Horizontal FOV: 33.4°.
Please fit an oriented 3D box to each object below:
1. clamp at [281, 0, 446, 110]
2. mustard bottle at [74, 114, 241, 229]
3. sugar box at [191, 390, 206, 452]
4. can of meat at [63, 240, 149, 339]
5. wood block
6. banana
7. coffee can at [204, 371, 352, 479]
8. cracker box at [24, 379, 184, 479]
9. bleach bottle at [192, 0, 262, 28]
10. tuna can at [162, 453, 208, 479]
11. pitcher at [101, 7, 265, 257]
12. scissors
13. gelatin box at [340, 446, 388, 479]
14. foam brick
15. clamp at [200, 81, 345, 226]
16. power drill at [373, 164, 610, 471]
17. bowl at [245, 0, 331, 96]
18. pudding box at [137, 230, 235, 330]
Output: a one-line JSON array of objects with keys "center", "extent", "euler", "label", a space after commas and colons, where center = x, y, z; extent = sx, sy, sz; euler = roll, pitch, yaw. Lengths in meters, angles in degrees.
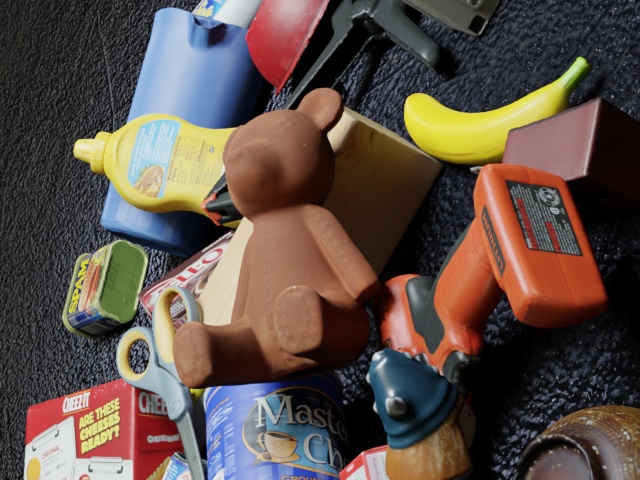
[{"center": [0.052, -0.191, 0.928], "extent": [0.165, 0.036, 0.210], "euler": [-12, 48, 38], "label": "clamp"}, {"center": [-0.141, -0.071, 1.021], "extent": [0.058, 0.191, 0.096], "euler": [87, -167, -74], "label": "mustard bottle"}, {"center": [-0.140, 0.171, 0.981], "extent": [0.176, 0.048, 0.093], "euler": [-55, 30, 16], "label": "sugar box"}, {"center": [-0.247, 0.057, 1.239], "extent": [0.084, 0.057, 0.102], "euler": [-22, 51, 48], "label": "can of meat"}, {"center": [-0.006, 0.001, 0.839], "extent": [0.206, 0.090, 0.090], "euler": [-61, 29, 9], "label": "wood block"}, {"center": [0.113, -0.083, 0.764], "extent": [0.069, 0.037, 0.198], "euler": [-55, 26, -19], "label": "banana"}, {"center": [-0.027, 0.163, 0.737], "extent": [0.103, 0.102, 0.140], "euler": [-46, 34, 32], "label": "coffee can"}, {"center": [-0.182, 0.238, 0.909], "extent": [0.164, 0.072, 0.213], "euler": [-20, 64, 40], "label": "cracker box"}, {"center": [-0.115, -0.259, 1.253], "extent": [0.251, 0.068, 0.102], "euler": [-51, 31, 20], "label": "bleach bottle"}, {"center": [-0.080, 0.194, 0.820], "extent": [0.086, 0.086, 0.034], "euler": [8, 74, 61], "label": "tuna can"}, {"center": [-0.143, -0.109, 1.134], "extent": [0.145, 0.149, 0.243], "euler": [10, 80, 45], "label": "pitcher"}, {"center": [-0.121, 0.130, 0.821], "extent": [0.096, 0.016, 0.202], "euler": [-27, 53, 31], "label": "scissors"}, {"center": [0.040, 0.173, 0.638], "extent": [0.073, 0.030, 0.089], "euler": [113, 147, -66], "label": "gelatin box"}, {"center": [0.154, -0.043, 0.644], "extent": [0.078, 0.053, 0.051], "euler": [-18, 53, 55], "label": "foam brick"}, {"center": [-0.031, -0.077, 0.954], "extent": [0.171, 0.039, 0.120], "euler": [-28, 30, 13], "label": "clamp"}, {"center": [0.090, 0.062, 0.621], "extent": [0.188, 0.057, 0.184], "euler": [121, 147, -45], "label": "power drill"}, {"center": [-0.027, -0.222, 1.029], "extent": [0.162, 0.055, 0.162], "euler": [-61, 8, 14], "label": "bowl"}, {"center": [-0.102, 0.044, 0.970], "extent": [0.113, 0.039, 0.090], "euler": [-33, 26, -14], "label": "pudding box"}]
